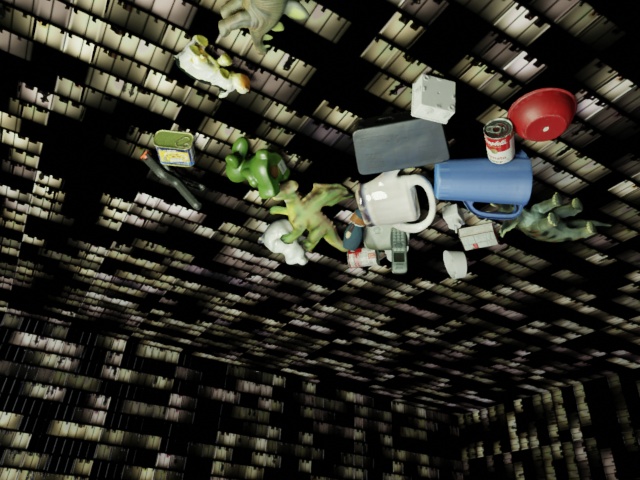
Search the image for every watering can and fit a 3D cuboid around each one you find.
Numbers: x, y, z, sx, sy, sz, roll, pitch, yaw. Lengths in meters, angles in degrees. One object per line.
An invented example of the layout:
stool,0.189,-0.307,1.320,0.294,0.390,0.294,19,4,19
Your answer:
watering can,0.204,-0.144,1.453,0.223,0.106,0.340,-9,131,18

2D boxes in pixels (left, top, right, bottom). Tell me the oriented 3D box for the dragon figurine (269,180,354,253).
dragon figurine,0.005,-0.079,1.576,0.408,0.125,0.239,18,137,-37

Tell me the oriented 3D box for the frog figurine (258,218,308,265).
frog figurine,-0.102,0.011,1.650,0.138,0.161,0.121,-7,131,-52
